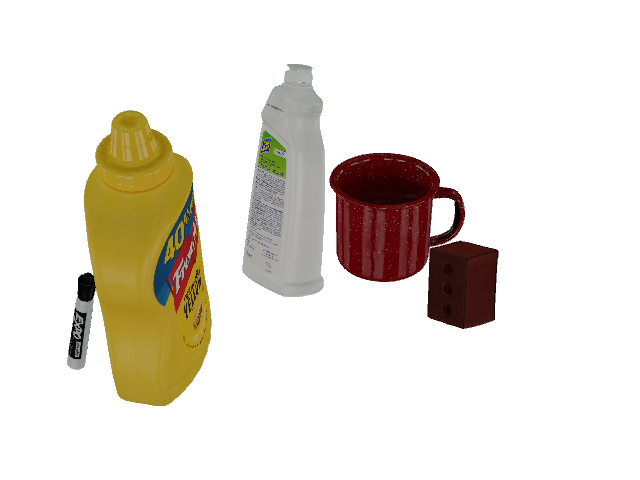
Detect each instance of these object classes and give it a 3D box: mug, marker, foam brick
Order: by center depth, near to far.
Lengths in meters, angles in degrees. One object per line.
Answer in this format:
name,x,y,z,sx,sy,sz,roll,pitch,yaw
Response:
mug,0.066,-0.019,0.921,0.117,0.081,0.093,-4,33,-5
marker,-0.243,0.082,1.086,0.020,0.121,0.020,11,35,-8
foam brick,0.146,0.045,1.101,0.051,0.078,0.053,-14,21,-41

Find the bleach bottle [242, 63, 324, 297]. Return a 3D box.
bleach bottle,-0.032,-0.070,1.202,0.067,0.251,0.103,-8,23,-40

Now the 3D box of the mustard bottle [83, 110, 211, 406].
mustard bottle,-0.100,0.004,0.622,0.058,0.192,0.096,9,46,9
